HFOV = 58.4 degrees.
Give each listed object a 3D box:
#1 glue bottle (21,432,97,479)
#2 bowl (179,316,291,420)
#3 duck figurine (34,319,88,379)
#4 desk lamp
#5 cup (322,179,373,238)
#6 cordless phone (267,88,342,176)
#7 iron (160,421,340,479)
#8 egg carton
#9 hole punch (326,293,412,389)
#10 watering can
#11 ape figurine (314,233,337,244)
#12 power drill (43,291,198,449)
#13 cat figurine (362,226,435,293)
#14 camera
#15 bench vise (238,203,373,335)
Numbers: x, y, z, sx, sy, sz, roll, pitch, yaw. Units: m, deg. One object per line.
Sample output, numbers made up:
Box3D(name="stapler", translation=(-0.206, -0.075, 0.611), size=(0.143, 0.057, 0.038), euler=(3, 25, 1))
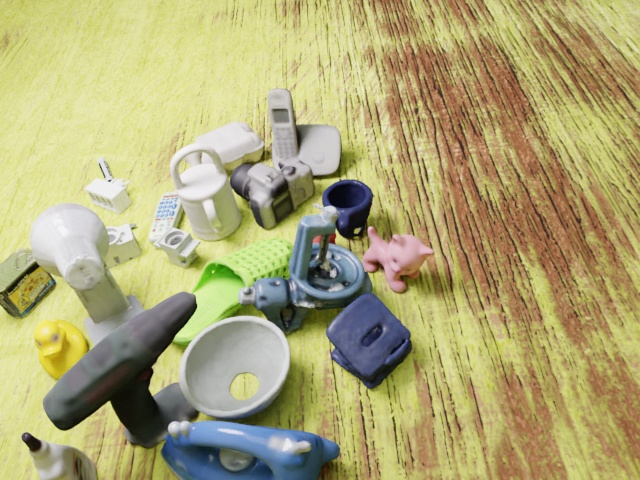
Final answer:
Box3D(name="glue bottle", translation=(-0.338, 0.292, 0.740), size=(0.037, 0.173, 0.078), euler=(-22, 47, -11))
Box3D(name="bowl", translation=(-0.120, 0.200, 0.856), size=(0.167, 0.075, 0.167), euler=(-5, 47, 5))
Box3D(name="duck figurine", translation=(-0.434, 0.164, 0.938), size=(0.077, 0.086, 0.104), euler=(-20, 47, -9))
Box3D(name="desk lamp", translation=(-0.367, 0.066, 0.930), size=(0.118, 0.214, 0.202), euler=(-31, 50, -18))
Box3D(name="cup", translation=(0.052, -0.039, 1.037), size=(0.091, 0.095, 0.118), euler=(0, 47, 10))
Box3D(name="cordless phone", translation=(-0.033, -0.220, 1.160), size=(0.147, 0.185, 0.094), euler=(-1, 47, 10))
Box3D(name="iron", translation=(-0.112, 0.274, 0.740), size=(0.257, 0.142, 0.119), euler=(5, 48, 14))
Box3D(name="egg carton", translation=(-0.201, -0.197, 1.247), size=(0.150, 0.069, 0.107), euler=(-28, 49, -16))
Box3D(name="hole punch", translation=(0.076, 0.148, 0.859), size=(0.100, 0.091, 0.109), euler=(33, 60, 33))
Box3D(name="watering can", translation=(-0.223, -0.103, 1.076), size=(0.101, 0.194, 0.172), euler=(-37, 51, -22))
Box3D(name="ape figurine", translation=(0.009, 0.004, 1.006), size=(0.076, 0.092, 0.078), euler=(-2, 47, 8))
Box3D(name="power drill", translation=(-0.246, 0.193, 0.793), size=(0.230, 0.209, 0.075), euler=(-34, 50, -21))
Box3D(name="cat figurine", translation=(0.127, 0.020, 0.952), size=(0.067, 0.118, 0.127), euler=(-38, 52, -23))
Box3D(name="camera", translation=(-0.104, -0.116, 1.132), size=(0.136, 0.101, 0.143), euler=(31, 59, 33))
Box3D(name="bench vise", translation=(-0.022, 0.053, 0.877), size=(0.208, 0.220, 0.121), euler=(-29, 49, -17))
